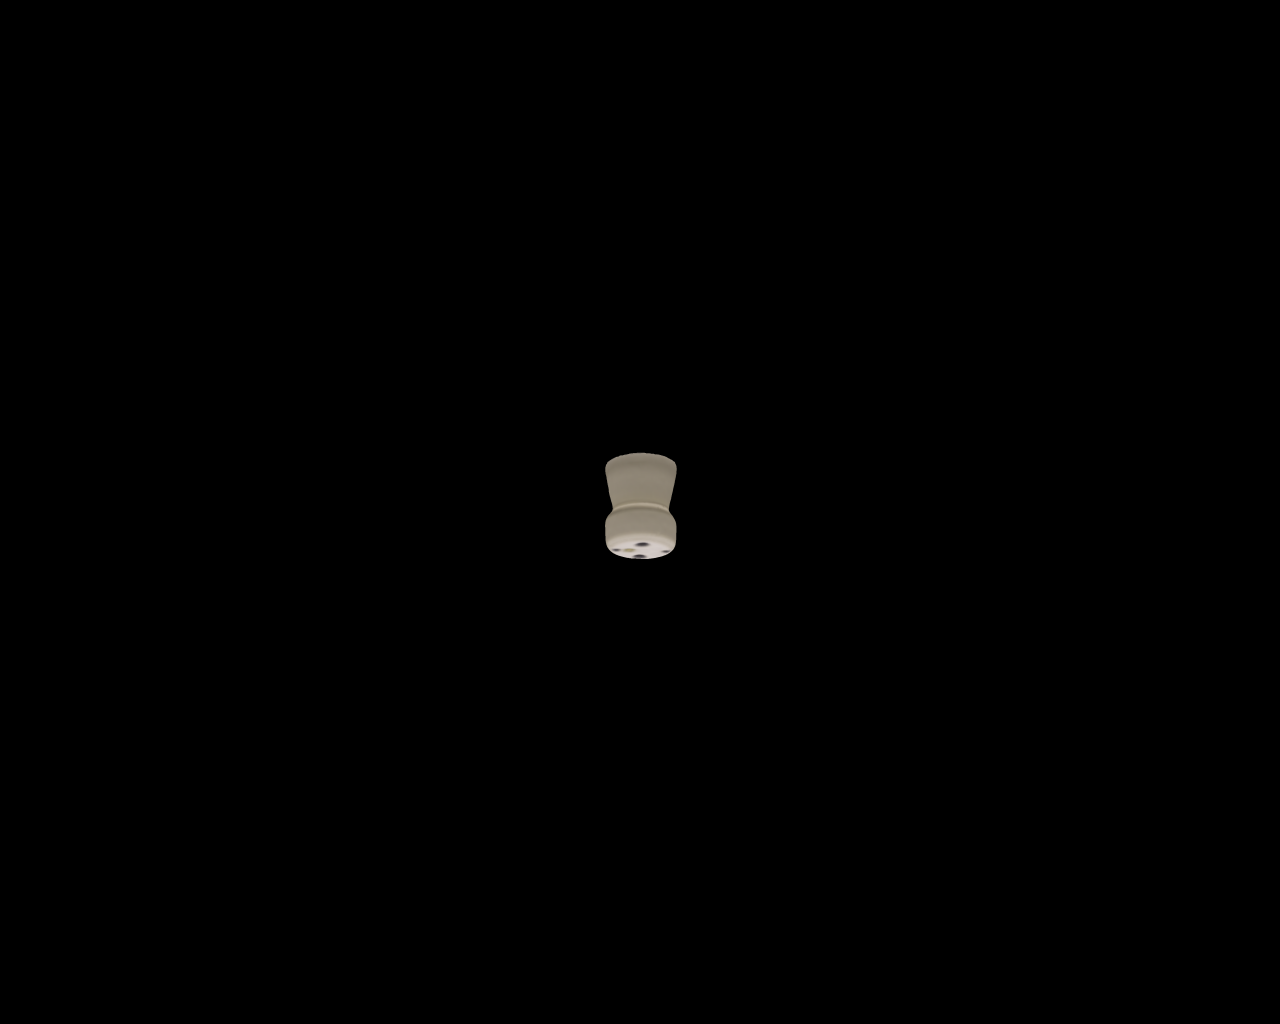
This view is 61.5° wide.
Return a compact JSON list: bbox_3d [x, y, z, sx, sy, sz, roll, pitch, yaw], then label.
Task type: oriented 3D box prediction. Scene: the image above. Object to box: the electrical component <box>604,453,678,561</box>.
[{"bbox_3d":[0.001,-0.003,0.650,0.045,0.055,0.044,0,-19,0],"label":"electrical component"}]
